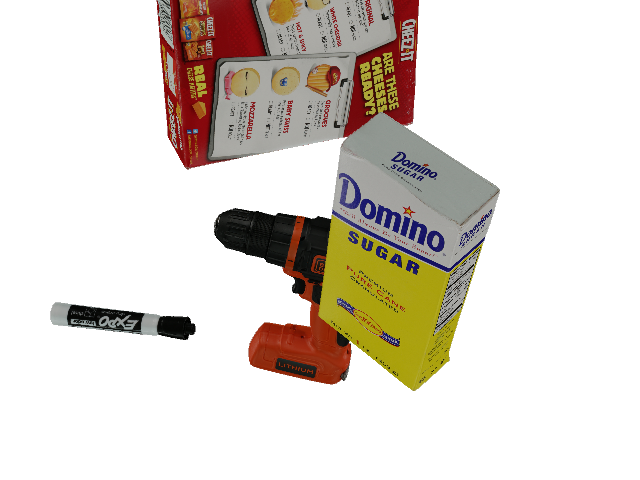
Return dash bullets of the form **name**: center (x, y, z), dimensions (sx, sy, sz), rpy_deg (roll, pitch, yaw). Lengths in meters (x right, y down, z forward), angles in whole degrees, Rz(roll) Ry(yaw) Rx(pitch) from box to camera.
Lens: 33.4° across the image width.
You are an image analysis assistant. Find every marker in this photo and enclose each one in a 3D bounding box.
- **marker**: center (-0.160, 0.065, 0.864), dimensions (0.121, 0.020, 0.020), rpy_deg (5, 1, 13)

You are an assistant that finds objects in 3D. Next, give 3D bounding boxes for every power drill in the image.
- **power drill**: center (-0.023, 0.055, 1.056), dimensions (0.184, 0.188, 0.057), rpy_deg (14, 43, 1)

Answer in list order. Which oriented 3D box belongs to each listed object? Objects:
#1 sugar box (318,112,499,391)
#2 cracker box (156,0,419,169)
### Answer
- **sugar box**: center (0.050, 0.012, 0.681), dimensions (0.093, 0.176, 0.048), rpy_deg (36, 58, 23)
- **cracker box**: center (-0.027, -0.164, 0.904), dimensions (0.213, 0.164, 0.072), rpy_deg (-14, 38, -17)
